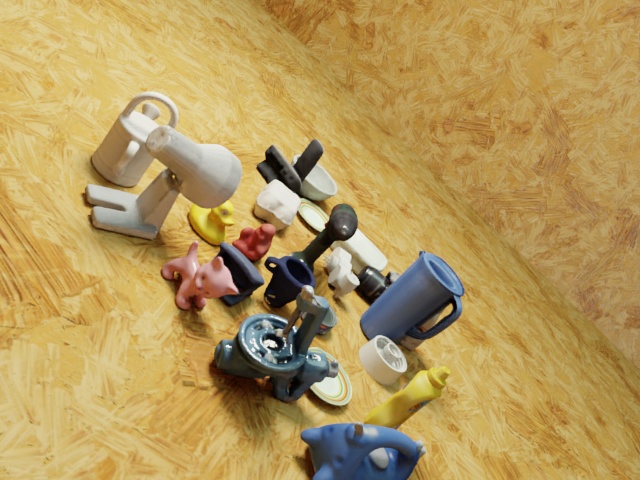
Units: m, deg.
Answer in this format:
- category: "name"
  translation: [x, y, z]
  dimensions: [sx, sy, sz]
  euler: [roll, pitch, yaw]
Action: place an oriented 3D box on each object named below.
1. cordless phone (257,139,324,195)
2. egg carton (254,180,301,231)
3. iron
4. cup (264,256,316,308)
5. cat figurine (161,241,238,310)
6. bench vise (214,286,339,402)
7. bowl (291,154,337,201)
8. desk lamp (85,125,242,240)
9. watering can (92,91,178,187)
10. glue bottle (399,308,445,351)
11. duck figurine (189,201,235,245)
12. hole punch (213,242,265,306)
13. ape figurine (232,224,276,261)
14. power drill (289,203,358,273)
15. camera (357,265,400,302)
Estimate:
- category: "cordless phone"
  translation: [-0.072, -0.226, 1.584]
  dimensions: [0.147, 0.184, 0.094]
  euler: [52, 25, 18]
- category: "egg carton"
  translation: [-0.107, -0.090, 1.451]
  dimensions: [0.107, 0.069, 0.150]
  euler: [39, 24, -11]
- category: "iron"
  translation: [0.098, 0.360, 0.955]
  dimensions: [0.259, 0.141, 0.118]
  euler: [24, 30, -37]
- category: "cup"
  translation: [-0.080, 0.088, 1.174]
  dimensions: [0.118, 0.094, 0.091]
  euler: [32, 27, -25]
- category: "cat figurine"
  translation: [-0.203, 0.060, 0.999]
  dimensions: [0.067, 0.117, 0.127]
  euler: [4, 45, -55]
- category: "bench vise"
  translation: [-0.041, 0.164, 0.959]
  dimensions: [0.208, 0.219, 0.121]
  euler: [18, 35, -45]
- category: "bowl"
  translation: [-0.033, -0.171, 1.691]
  dimensions: [0.168, 0.074, 0.167]
  euler: [35, 25, -19]
- category: "desk lamp"
  translation: [-0.274, -0.103, 1.034]
  dimensions: [0.204, 0.213, 0.117]
  euler: [14, 37, -48]
- category: "watering can"
  translation: [-0.351, -0.210, 1.110]
  dimensions: [0.101, 0.193, 0.172]
  euler: [19, 34, -43]
- category: "glue bottle"
  translation: [0.261, 0.202, 1.427]
  dimensions: [0.078, 0.173, 0.037]
  euler: [35, 25, -18]
- category: "duck figurine"
  translation: [-0.218, -0.053, 1.197]
  dimensions: [0.104, 0.086, 0.078]
  euler: [51, 25, 17]
- category: "hole punch"
  translation: [-0.159, 0.055, 1.109]
  dimensions: [0.108, 0.091, 0.101]
  euler: [47, 24, 8]
- category: "ape figurine"
  translation: [-0.132, -0.001, 1.240]
  dimensions: [0.076, 0.092, 0.077]
  euler: [25, 30, -36]
- category: "power drill"
  translation: [0.012, 0.005, 1.314]
  dimensions: [0.076, 0.208, 0.230]
  euler: [40, 24, -9]
- category: "camera"
  translation: [0.167, 0.119, 1.504]
  dimensions: [0.137, 0.100, 0.143]
  euler: [42, 24, -5]
